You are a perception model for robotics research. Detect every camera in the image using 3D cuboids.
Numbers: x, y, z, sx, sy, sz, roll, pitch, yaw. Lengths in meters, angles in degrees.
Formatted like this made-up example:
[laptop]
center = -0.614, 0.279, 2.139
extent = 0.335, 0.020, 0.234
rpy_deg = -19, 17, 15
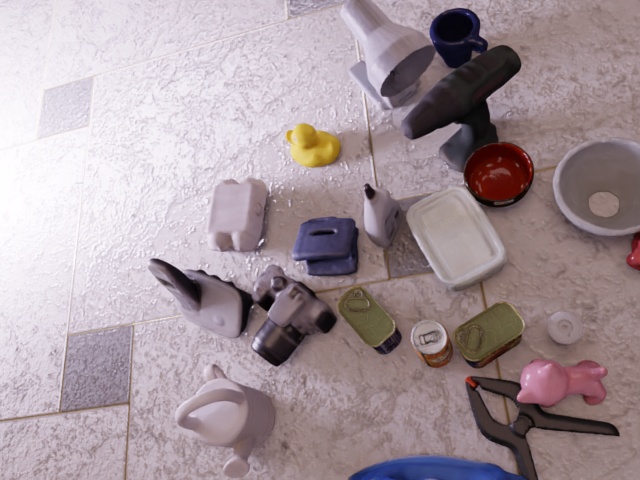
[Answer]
[camera]
center = -0.068, 0.131, 0.964
extent = 0.142, 0.101, 0.137
rpy_deg = 34, 81, 27

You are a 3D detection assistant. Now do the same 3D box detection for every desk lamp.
[desk lamp]
center = 0.115, -0.329, 1.035
extent = 0.118, 0.214, 0.203
rpy_deg = -36, 62, 1

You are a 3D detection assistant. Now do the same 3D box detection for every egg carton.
[egg carton]
center = -0.155, -0.047, 1.084
extent = 0.107, 0.069, 0.150
rpy_deg = -3, 67, 17

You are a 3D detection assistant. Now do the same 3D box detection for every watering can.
[watering can]
center = -0.144, 0.271, 0.877
extent = 0.172, 0.194, 0.101
rpy_deg = 40, 84, 27

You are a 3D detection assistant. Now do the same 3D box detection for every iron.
[iron]
center = 0.146, 0.352, 0.780
extent = 0.257, 0.142, 0.119
rpy_deg = 2, 69, 19

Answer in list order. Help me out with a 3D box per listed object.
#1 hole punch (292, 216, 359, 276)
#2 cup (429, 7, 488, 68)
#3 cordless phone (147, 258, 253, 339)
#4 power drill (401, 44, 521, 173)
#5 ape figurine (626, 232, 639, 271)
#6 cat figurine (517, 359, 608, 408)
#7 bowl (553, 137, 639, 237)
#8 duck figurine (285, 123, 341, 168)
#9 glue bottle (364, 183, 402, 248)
[hole punch]
center = 0.009, 0.004, 0.998
extent = 0.108, 0.091, 0.101
rpy_deg = -4, 67, 16
[cup]
center = 0.265, -0.362, 1.068
extent = 0.117, 0.095, 0.092
rpy_deg = 39, 84, 27
[cordless phone]
center = -0.206, 0.093, 0.976
extent = 0.147, 0.185, 0.094
rpy_deg = 15, 74, 23
[power drill]
center = 0.236, -0.203, 0.946
extent = 0.230, 0.209, 0.075
rpy_deg = -44, 62, -4
[ape figurine]
center = 0.491, 0.008, 0.842
extent = 0.078, 0.092, 0.076
rpy_deg = -34, 62, 2
[cat figurine]
center = 0.335, 0.196, 0.799
extent = 0.127, 0.118, 0.067
rpy_deg = -12, 65, 13
[bowl]
center = 0.452, -0.073, 0.899
extent = 0.167, 0.075, 0.167
rpy_deg = -6, 66, 15
[duck figurine]
center = -0.017, -0.189, 1.090
extent = 0.104, 0.086, 0.077
rpy_deg = 7, 70, 20
[glue bottle]
center = 0.096, -0.051, 0.947
extent = 0.037, 0.173, 0.078
rpy_deg = 21, 76, 24
